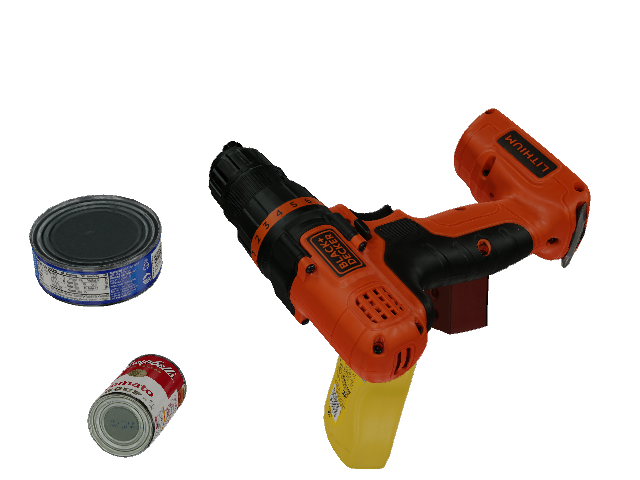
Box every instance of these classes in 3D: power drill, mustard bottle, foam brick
[{"bbox_3d":[0.048,-0.016,0.630,0.187,0.057,0.185,-23,53,-24],"label":"power drill"},{"bbox_3d":[0.048,0.089,0.869,0.058,0.192,0.096,5,35,-11],"label":"mustard bottle"},{"bbox_3d":[0.131,0.046,1.054,0.051,0.078,0.053,-12,20,-34],"label":"foam brick"}]

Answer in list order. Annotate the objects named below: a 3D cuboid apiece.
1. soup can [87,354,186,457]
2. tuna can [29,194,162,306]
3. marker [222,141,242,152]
[{"bbox_3d":[-0.179,0.161,1.047,0.068,0.068,0.102,0,15,11],"label":"soup can"},{"bbox_3d":[-0.148,0.006,0.711,0.086,0.034,0.086,2,35,-1],"label":"tuna can"},{"bbox_3d":[-0.074,-0.046,1.001,0.020,0.020,0.121,0,-42,7],"label":"marker"}]
